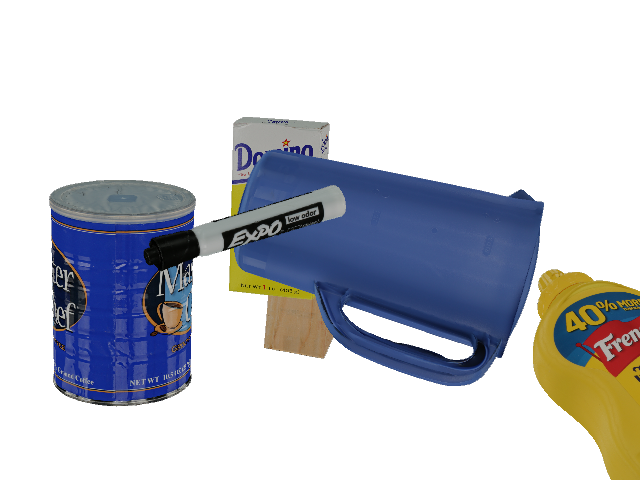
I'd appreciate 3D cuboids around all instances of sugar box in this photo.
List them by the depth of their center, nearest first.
[{"bbox_3d":[-0.043,-0.033,1.078,0.093,0.176,0.048,5,16,12],"label":"sugar box"}]

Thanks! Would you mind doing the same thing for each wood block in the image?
[{"bbox_3d":[-0.020,0.046,1.486,0.090,0.206,0.090,9,22,8],"label":"wood block"}]

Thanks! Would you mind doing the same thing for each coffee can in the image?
[{"bbox_3d":[-0.144,0.035,0.776,0.103,0.140,0.103,3,16,-1],"label":"coffee can"}]

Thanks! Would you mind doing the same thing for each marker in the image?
[{"bbox_3d":[-0.041,-0.007,0.595,0.120,0.020,0.020,-17,8,-26],"label":"marker"}]

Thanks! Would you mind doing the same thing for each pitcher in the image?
[{"bbox_3d":[0.053,0.012,0.884,0.243,0.145,0.149,15,17,9],"label":"pitcher"}]

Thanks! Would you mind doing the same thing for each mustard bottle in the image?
[{"bbox_3d":[0.179,0.076,0.620,0.096,0.058,0.192,-14,35,-12],"label":"mustard bottle"}]
